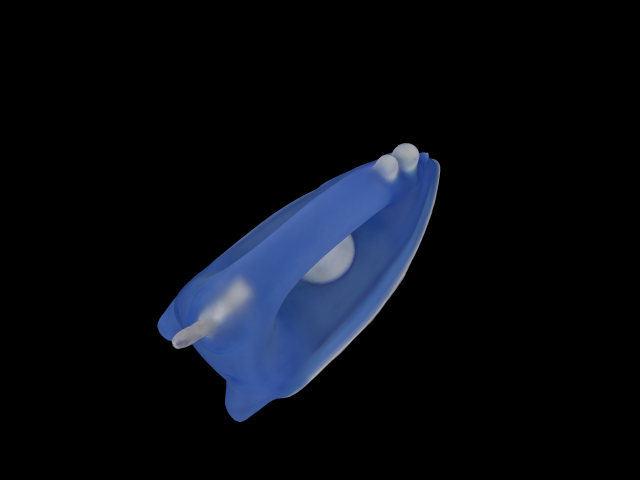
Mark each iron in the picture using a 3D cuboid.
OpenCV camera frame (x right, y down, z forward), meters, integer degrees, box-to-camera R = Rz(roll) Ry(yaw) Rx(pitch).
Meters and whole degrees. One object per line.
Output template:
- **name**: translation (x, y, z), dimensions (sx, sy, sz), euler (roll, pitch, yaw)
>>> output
- **iron**: translation (0.004, 0.001, 0.400), dimensions (0.258, 0.141, 0.118), euler (-43, 78, -11)
